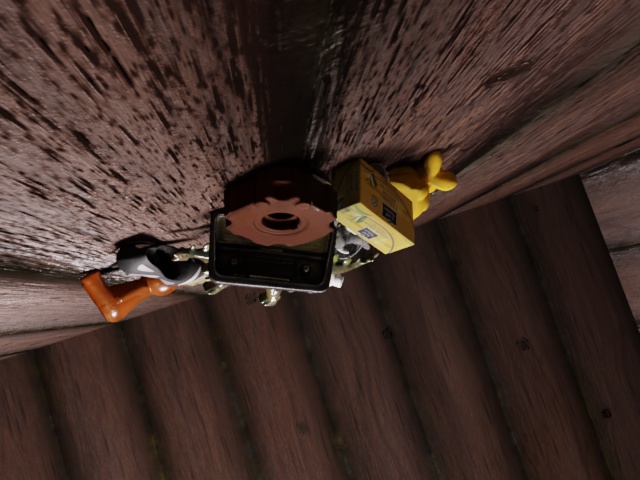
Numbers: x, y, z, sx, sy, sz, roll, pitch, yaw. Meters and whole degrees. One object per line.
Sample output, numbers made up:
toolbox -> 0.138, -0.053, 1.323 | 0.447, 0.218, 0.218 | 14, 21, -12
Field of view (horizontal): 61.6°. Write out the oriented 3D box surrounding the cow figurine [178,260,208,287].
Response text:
cow figurine -> -0.323, 0.080, 1.440 | 0.127, 0.085, 0.195 | -8, 170, -28

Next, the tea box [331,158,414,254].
tea box -> 0.095, -0.056, 0.950 | 0.068, 0.098, 0.169 | -21, 144, 34

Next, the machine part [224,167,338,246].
machine part -> -0.060, -0.044, 0.831 | 0.179, 0.056, 0.179 | -2, 156, -1

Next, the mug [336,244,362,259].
mug -> 0.076, -0.013, 1.297 | 0.109, 0.081, 0.107 | -59, 167, 17

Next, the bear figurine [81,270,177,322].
bear figurine -> -0.415, 0.092, 1.210 | 0.196, 0.132, 0.120 | -36, -177, -22

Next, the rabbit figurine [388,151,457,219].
rabbit figurine -> 0.198, -0.120, 1.114 | 0.162, 0.122, 0.173 | -36, 178, 42

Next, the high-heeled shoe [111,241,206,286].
high-heeled shoe -> -0.287, 0.040, 1.051 | 0.145, 0.086, 0.248 | -15, 169, 40

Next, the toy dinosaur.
toy dinosaur -> -0.084, 0.042, 1.136 | 0.471, 0.105, 0.198 | 8, 132, -38

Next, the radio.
radio -> -0.091, 0.025, 0.987 | 0.230, 0.131, 0.073 | 6, 173, -9

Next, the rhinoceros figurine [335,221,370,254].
rhinoceros figurine -> 0.084, -0.026, 1.139 | 0.190, 0.112, 0.073 | -18, 141, -47
